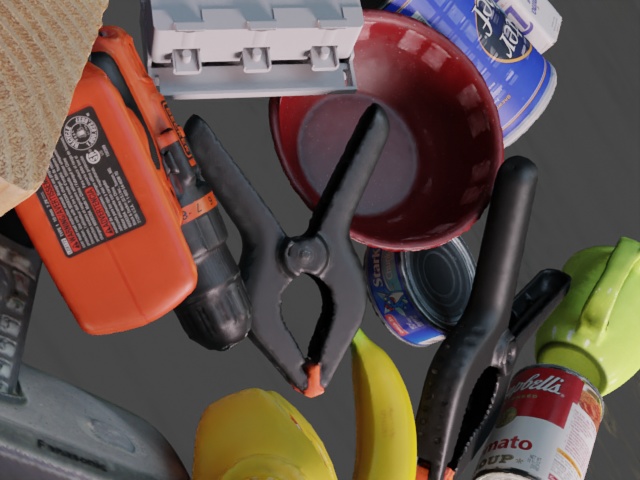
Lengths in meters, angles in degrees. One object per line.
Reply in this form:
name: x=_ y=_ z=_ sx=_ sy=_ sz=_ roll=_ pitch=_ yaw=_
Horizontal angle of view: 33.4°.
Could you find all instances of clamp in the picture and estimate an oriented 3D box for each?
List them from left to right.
clamp: x=-0.004 y=0.001 z=0.615 sx=0.120 sy=0.039 sz=0.171 roll=-14 pitch=98 yaw=-9
clamp: x=0.114 y=0.070 z=0.703 sx=0.164 sy=0.036 sz=0.210 roll=44 pitch=66 yaw=-56

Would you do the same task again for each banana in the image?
banana: x=0.024 y=0.141 z=0.620 sx=0.069 sy=0.037 sz=0.197 roll=20 pitch=55 yaw=-18

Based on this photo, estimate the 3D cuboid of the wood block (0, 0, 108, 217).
wood block: x=-0.174 y=-0.036 z=0.369 sx=0.090 sy=0.207 sz=0.090 roll=33 pitch=50 yaw=-31

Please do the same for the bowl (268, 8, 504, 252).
bowl: x=0.036 y=-0.065 z=0.692 sx=0.162 sy=0.055 sz=0.162 roll=6 pitch=73 yaw=-20

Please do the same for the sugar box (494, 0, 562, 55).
sugar box: x=0.095 y=-0.199 z=0.813 sx=0.176 sy=0.094 sz=0.048 roll=44 pitch=45 yaw=-21

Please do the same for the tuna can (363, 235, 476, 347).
tuna can: x=0.071 y=0.027 z=0.722 sx=0.086 sy=0.034 sz=0.086 roll=22 pitch=56 yaw=-38

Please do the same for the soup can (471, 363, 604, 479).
soup can: x=0.146 y=0.142 z=0.719 sx=0.068 sy=0.069 sz=0.102 roll=51 pitch=44 yaw=-16

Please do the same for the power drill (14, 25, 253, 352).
power drill: x=-0.085 y=-0.014 z=0.500 sx=0.184 sy=0.057 sz=0.187 roll=63 pitch=1 yaw=-8

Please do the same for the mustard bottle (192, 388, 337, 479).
mustard bottle: x=-0.022 y=0.115 z=0.481 sx=0.191 sy=0.058 sz=0.096 roll=84 pitch=-13 yaw=-80

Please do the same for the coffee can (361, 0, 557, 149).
coffee can: x=0.087 y=-0.137 z=0.768 sx=0.140 sy=0.103 sz=0.102 roll=43 pitch=46 yaw=-23
